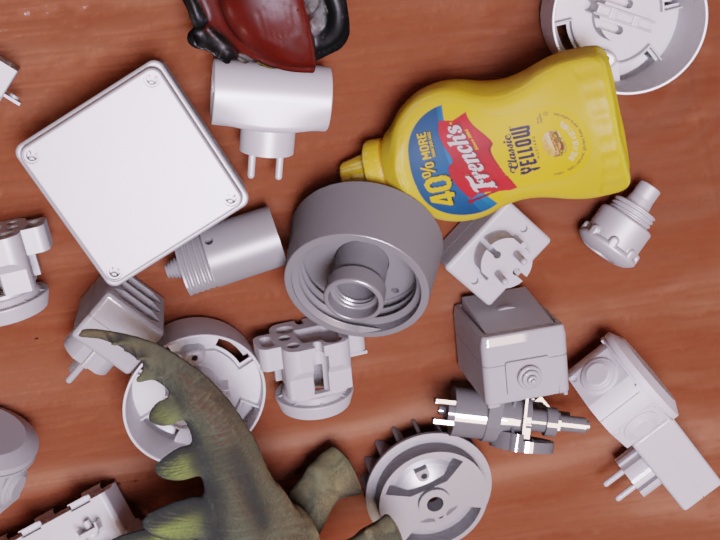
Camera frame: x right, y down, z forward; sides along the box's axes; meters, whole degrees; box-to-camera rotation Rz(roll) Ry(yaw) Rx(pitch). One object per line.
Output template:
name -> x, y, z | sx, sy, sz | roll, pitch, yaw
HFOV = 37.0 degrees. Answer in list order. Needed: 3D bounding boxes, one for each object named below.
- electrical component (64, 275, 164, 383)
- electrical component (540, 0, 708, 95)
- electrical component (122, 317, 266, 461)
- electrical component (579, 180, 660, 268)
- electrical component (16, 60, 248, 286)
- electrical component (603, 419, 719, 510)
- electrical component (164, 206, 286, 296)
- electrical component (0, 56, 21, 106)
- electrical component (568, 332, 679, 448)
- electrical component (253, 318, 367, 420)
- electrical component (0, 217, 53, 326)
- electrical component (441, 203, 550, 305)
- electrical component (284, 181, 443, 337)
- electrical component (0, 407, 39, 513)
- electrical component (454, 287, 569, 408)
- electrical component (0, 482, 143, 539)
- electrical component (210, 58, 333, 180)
electrical component -> -0.176, 0.046, 0.737 | 0.047, 0.065, 0.076 | 39, 99, -20
electrical component -> 0.174, -0.171, 0.725 | 0.099, 0.064, 0.099 | -4, 111, -10
electrical component -> -0.117, 0.084, 0.763 | 0.099, 0.064, 0.099 | -3, 110, -9
electrical component -> 0.196, -0.036, 0.790 | 0.048, 0.048, 0.062 | 34, 94, -20
electrical component -> -0.146, -0.065, 0.703 | 0.109, 0.056, 0.108 | -32, 105, 2
electrical component -> 0.232, 0.157, 0.866 | 0.076, 0.047, 0.083 | -39, 112, 5
electrical component -> -0.095, -0.012, 0.744 | 0.081, 0.043, 0.043 | -18, 112, -4
electrical component -> -0.249, -0.114, 0.676 | 0.066, 0.048, 0.055 | 32, 94, -20
electrical component -> 0.200, 0.091, 0.819 | 0.051, 0.080, 0.080 | -41, 112, 11
electrical component -> -0.035, 0.071, 0.778 | 0.078, 0.058, 0.057 | -11, 112, -17
electrical component -> -0.241, 0.003, 0.714 | 0.078, 0.058, 0.057 | -13, 109, -6
electrical component -> 0.099, -0.011, 0.763 | 0.047, 0.076, 0.065 | 39, 99, -21
electrical component -> 0.000, 0.000, 0.732 | 0.108, 0.060, 0.108 | 6, 135, 6
electrical component -> -0.268, 0.131, 0.745 | 0.080, 0.080, 0.051 | 15, 112, -16
electrical component -> 0.110, 0.055, 0.778 | 0.062, 0.096, 0.061 | -9, 107, -8
electrical component -> -0.223, 0.211, 0.790 | 0.121, 0.078, 0.063 | -28, 91, 0
electrical component -> -0.061, -0.099, 0.718 | 0.077, 0.043, 0.079 | 2, 110, -11
